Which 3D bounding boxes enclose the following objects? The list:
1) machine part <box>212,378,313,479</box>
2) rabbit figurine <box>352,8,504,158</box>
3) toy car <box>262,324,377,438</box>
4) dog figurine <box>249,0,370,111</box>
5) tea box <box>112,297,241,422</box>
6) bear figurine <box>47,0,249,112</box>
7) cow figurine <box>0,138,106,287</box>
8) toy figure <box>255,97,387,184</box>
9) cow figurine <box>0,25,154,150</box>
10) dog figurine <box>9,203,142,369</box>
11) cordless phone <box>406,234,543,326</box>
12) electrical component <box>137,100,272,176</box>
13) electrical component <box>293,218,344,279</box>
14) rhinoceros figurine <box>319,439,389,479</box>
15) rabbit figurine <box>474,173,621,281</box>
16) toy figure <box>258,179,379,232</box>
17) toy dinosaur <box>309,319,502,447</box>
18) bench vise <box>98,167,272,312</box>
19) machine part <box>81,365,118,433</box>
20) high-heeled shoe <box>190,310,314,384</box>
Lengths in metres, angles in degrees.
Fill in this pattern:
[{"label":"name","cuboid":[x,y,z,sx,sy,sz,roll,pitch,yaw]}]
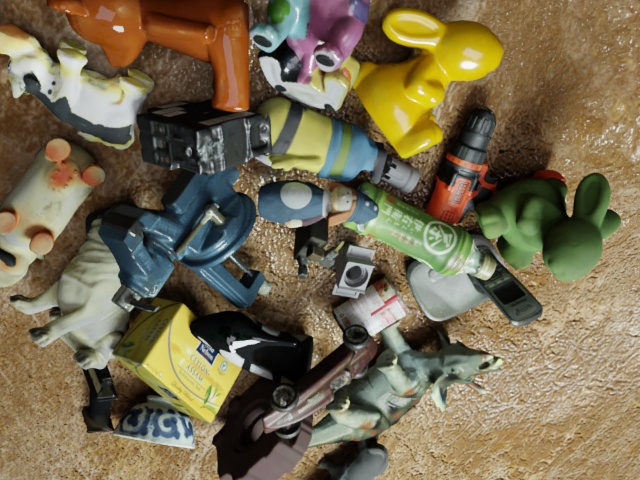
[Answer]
[{"label":"machine part","cuboid":[-0.089,0.292,0.819,0.179,0.179,0.056,-43,117,8]},{"label":"rabbit figurine","cuboid":[0.134,-0.210,0.666,0.173,0.122,0.162,-30,97,23]},{"label":"toy car","cuboid":[0.005,0.198,0.745,0.202,0.053,0.089,-34,145,-31]},{"label":"dog figurine","cuboid":[0.016,-0.281,0.608,0.109,0.191,0.219,21,81,9]},{"label":"tea box","cuboid":[-0.191,0.167,0.744,0.098,0.068,0.169,-62,140,-29]},{"label":"bear figurine","cuboid":[-0.175,-0.214,0.581,0.196,0.120,0.131,-3,120,-11]},{"label":"cow figurine","cuboid":[-0.340,-0.031,0.635,0.085,0.127,0.195,35,88,-27]},{"label":"toy figure","cuboid":[-0.002,-0.125,0.691,0.180,0.082,0.089,9,94,-11]},{"label":"cow figurine","cuboid":[-0.283,-0.170,0.604,0.167,0.068,0.098,20,114,-21]},{"label":"dog figurine","cuboid":[-0.270,0.060,0.707,0.190,0.121,0.172,-46,153,-10]},{"label":"cordless phone","cuboid":[0.224,0.083,0.792,0.147,0.184,0.088,-25,123,-3]},{"label":"electrical component","cuboid":[-0.140,-0.122,0.622,0.115,0.134,0.058,-26,126,-45]},{"label":"electrical component","cuboid":[-0.002,-0.003,0.744,0.045,0.102,0.078,17,135,-19]},{"label":"rhinoceros figurine","cuboid":[0.051,0.434,0.956,0.073,0.112,0.190,40,92,-29]},{"label":"rabbit figurine","cuboid":[0.318,-0.009,0.714,0.159,0.170,0.121,-32,120,6]},{"label":"toy figure","cuboid":[-0.001,-0.045,0.690,0.155,0.058,0.064,3,98,4]},{"label":"toy dinosaur","cuboid":[0.096,0.259,0.887,0.405,0.131,0.192,-37,119,11]},{"label":"bench vise","cuboid":[-0.144,0.021,0.675,0.240,0.129,0.223,50,51,-42]},{"label":"machine part","cuboid":[-0.321,0.223,0.781,0.039,0.084,0.138,-14,132,-40]},{"label":"high-heeled shoe","cuboid":[-0.089,0.163,0.782,0.145,0.086,0.248,6,155,9]}]
